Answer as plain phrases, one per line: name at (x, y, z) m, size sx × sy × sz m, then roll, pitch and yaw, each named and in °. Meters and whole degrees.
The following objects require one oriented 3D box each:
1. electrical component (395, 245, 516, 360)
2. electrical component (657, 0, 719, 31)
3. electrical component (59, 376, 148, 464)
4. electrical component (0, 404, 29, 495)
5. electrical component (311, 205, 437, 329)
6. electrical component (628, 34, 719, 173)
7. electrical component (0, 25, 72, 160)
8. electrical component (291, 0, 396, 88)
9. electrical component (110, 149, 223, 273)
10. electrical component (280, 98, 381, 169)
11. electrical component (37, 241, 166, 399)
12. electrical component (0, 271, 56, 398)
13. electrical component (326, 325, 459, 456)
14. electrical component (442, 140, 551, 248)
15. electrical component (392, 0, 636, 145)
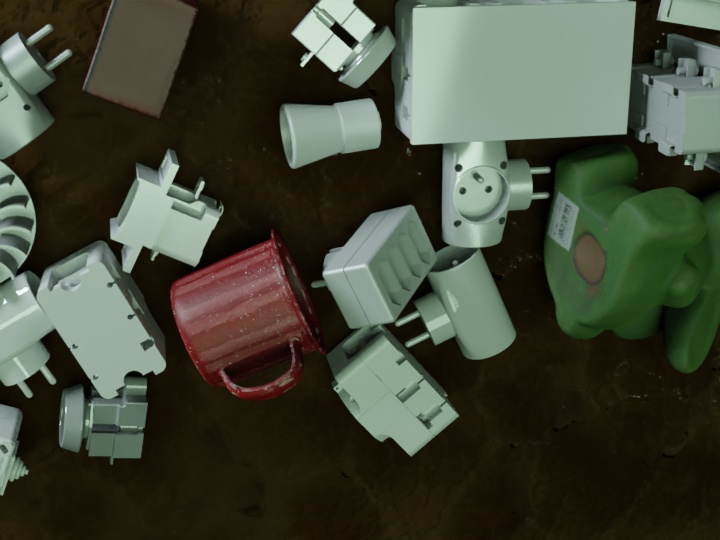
electrical component at (0.065, 0.030, 0.789) m, size 0.079 × 0.044 × 0.077 m, roll -26°, pitch 112°, yaw -1°
electrical component at (0.264, -0.203, 0.737) m, size 0.121 × 0.063 × 0.078 m, roll 6°, pitch 107°, yaw -13°
electrical component at (-0.184, 0.106, 0.768) m, size 0.055 × 0.048 × 0.066 m, roll 4°, pitch 108°, yaw -20°
electrical component at (-0.278, 0.124, 0.746) m, size 0.096 × 0.061 × 0.061 m, roll 18°, pitch 105°, yaw -16°
electrical component at (0.000, 0.000, 0.756) m, size 0.076 × 0.083 × 0.047 m, roll -11°, pitch 116°, yaw 34°
electrical component at (0.221, -0.112, 0.729) m, size 0.063 × 0.121 × 0.078 m, roll -4°, pitch 110°, yaw -7°
electrical component at (-0.221, -0.124, 0.682) m, size 0.079 × 0.043 × 0.077 m, roll -35°, pitch 111°, yaw 2°
electrical component at (-0.010, -0.154, 0.712) m, size 0.055 × 0.048 × 0.066 m, roll 41°, pitch 98°, yaw -13°
electrical component at (-0.131, -0.036, 0.730) m, size 0.064 × 0.042 × 0.081 m, roll 23°, pitch 104°, yaw -19°
electrical component at (-0.018, -0.096, 0.733) m, size 0.065 × 0.044 × 0.044 m, roll -11°, pitch 110°, yaw -12°
electrical component at (-0.175, 0.032, 0.737) m, size 0.050 × 0.055 × 0.089 m, roll -28°, pitch 112°, yaw 0°
electrical component at (-0.240, 0.052, 0.738) m, size 0.077 × 0.044 × 0.079 m, roll -29°, pitch 112°, yaw 0°
electrical component at (0.021, 0.088, 0.798) m, size 0.056 × 0.050 × 0.089 m, roll -41°, pitch 111°, yaw 5°
electrical component at (0.098, -0.060, 0.765) m, size 0.079 × 0.044 × 0.077 m, roll -4°, pitch 110°, yaw -10°
electrical component at (0.101, -0.138, 0.729) m, size 0.150 × 0.061 × 0.089 m, roll -4°, pitch 109°, yaw -10°
